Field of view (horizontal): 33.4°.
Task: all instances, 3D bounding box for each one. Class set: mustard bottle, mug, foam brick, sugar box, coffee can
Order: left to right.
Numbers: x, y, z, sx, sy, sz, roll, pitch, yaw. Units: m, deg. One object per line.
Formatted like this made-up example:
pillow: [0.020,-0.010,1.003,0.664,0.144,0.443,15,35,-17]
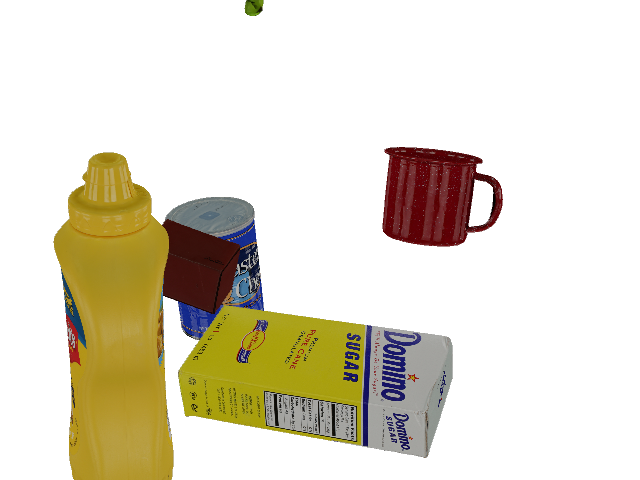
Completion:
mustard bottle: [-0.108,0.044,0.565,0.058,0.192,0.096,-3,29,-13]
foam brick: [-0.122,0.024,1.002,0.078,0.051,0.053,20,34,8]
coffee can: [-0.121,0.033,1.247,0.103,0.140,0.103,-4,26,2]
sugar box: [-0.001,0.095,0.750,0.176,0.048,0.093,4,30,16]
mug: [0.114,-0.040,1.009,0.117,0.081,0.093,9,12,18]

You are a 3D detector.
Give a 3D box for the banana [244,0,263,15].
banana: [-0.104,-0.194,0.682,0.198,0.069,0.037,19,-34,29]
